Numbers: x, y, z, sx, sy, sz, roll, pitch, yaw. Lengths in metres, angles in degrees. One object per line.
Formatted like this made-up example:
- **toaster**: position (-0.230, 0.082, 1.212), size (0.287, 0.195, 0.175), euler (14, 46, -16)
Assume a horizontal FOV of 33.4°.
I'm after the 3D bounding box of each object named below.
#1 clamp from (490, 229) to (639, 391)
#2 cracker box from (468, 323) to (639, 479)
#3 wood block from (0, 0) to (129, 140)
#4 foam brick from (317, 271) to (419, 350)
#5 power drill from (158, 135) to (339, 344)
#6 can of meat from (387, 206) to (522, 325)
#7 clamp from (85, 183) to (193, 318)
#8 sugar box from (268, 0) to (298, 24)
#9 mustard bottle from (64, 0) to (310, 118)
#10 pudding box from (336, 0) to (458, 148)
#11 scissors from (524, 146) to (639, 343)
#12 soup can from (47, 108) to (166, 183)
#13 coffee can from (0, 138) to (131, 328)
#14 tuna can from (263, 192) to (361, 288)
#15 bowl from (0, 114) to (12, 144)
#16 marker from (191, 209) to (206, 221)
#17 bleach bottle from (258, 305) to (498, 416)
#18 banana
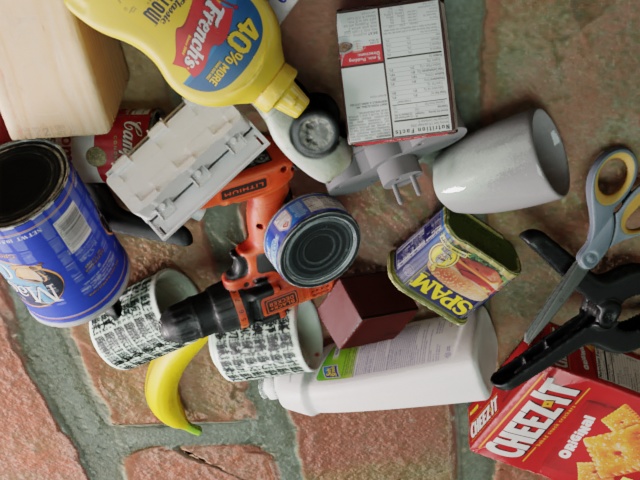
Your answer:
- **clamp**: position (0.266, 0.058, 1.025), size (0.209, 0.036, 0.164), euler (-7, 115, -16)
- **cracker box**: position (0.292, 0.194, 1.151), size (0.213, 0.072, 0.164), euler (20, 130, -11)
- **wood block**: position (-0.227, -0.191, 0.855), size (0.090, 0.090, 0.206), euler (-3, 131, 8)
- **foam brick**: position (0.047, 0.069, 1.057), size (0.078, 0.051, 0.053), euler (-7, 145, -40)
- **power drill**: position (-0.079, 0.005, 1.000), size (0.184, 0.057, 0.187), euler (-21, 132, -12)
- **can of meat**: position (0.130, 0.023, 1.029), size (0.102, 0.057, 0.084), euler (32, 124, -21)
- **clamp**: position (-0.222, -0.005, 1.031), size (0.171, 0.039, 0.120), euler (35, 100, -8)
- **sugar box**: position (-0.082, -0.247, 0.820), size (0.176, 0.048, 0.093), euler (27, 128, -21)
- **mustard bottle**: position (-0.088, -0.156, 0.798), size (0.191, 0.058, 0.096), euler (37, 97, -10)
- **pudding box**: position (0.062, -0.137, 0.871), size (0.090, 0.039, 0.113), euler (-6, 97, 10)
- **scissors**: position (0.237, -0.003, 0.966), size (0.202, 0.016, 0.096), euler (-40, 106, 3)
- **soup can**: position (-0.192, -0.085, 0.960), size (0.102, 0.068, 0.068), euler (0, 131, 6)
- **coffee can**: position (-0.238, -0.005, 0.928), size (0.103, 0.103, 0.140), euler (-7, 140, 12)
- **tuna can**: position (-0.006, 0.001, 0.972), size (0.086, 0.034, 0.086), euler (-16, 130, -20)
- **bowl**: position (-0.335, -0.080, 0.965), size (0.162, 0.055, 0.162), euler (7, 122, 12)
- **marker**: position (-0.166, -0.051, 1.019), size (0.121, 0.020, 0.020), euler (24, 129, -15)
- **bleach bottle**: position (0.055, 0.133, 1.119), size (0.251, 0.102, 0.068), euler (-10, 122, 23)
- **banana**: position (-0.159, 0.149, 1.188), size (0.069, 0.037, 0.198), euler (-2, 135, -15)
